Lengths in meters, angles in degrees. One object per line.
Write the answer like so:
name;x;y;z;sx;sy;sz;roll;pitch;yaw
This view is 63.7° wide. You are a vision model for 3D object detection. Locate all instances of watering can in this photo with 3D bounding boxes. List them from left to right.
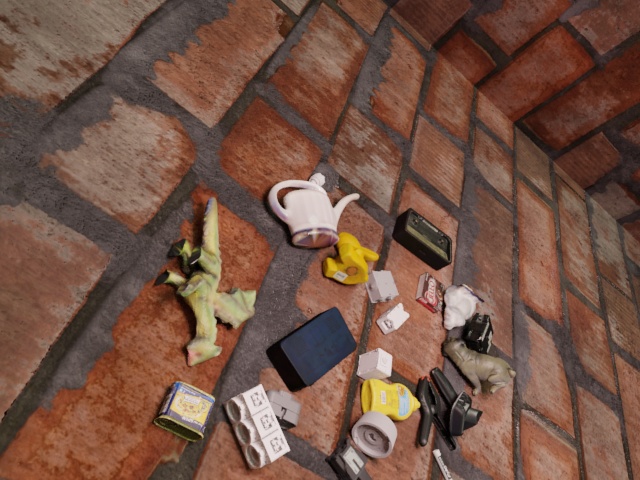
watering can;0.005;-0.078;1.557;0.347;0.102;0.228;4;60;-34

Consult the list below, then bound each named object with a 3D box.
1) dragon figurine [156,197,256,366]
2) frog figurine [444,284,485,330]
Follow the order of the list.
dragon figurine;-0.248;0.104;1.249;0.239;0.121;0.420;47;41;-31
frog figurine;0.467;0.237;1.767;0.160;0.124;0.135;-53;131;-8
